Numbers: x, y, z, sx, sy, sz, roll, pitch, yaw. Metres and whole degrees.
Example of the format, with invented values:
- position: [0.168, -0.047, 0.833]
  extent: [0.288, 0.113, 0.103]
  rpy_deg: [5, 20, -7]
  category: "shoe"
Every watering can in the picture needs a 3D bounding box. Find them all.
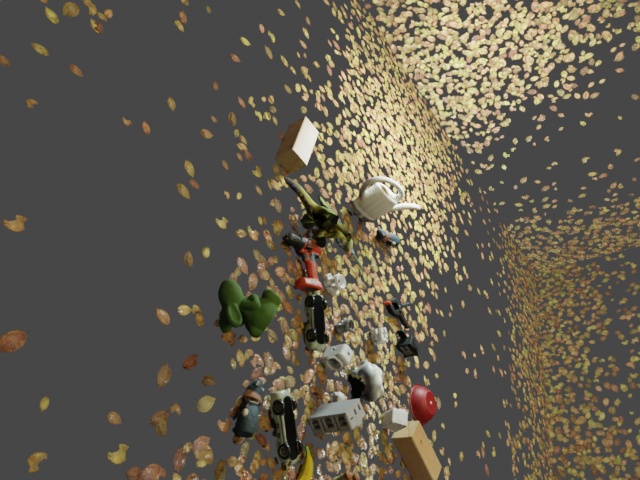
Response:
- position: [0.271, -0.152, 2.197]
  extent: [0.343, 0.222, 0.106]
  rpy_deg: [31, 32, -42]
  category: "watering can"

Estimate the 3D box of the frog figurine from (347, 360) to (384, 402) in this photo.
- position: [0.182, 0.489, 1.810]
  extent: [0.160, 0.120, 0.139]
  rpy_deg: [-8, 59, -44]
  category: "frog figurine"

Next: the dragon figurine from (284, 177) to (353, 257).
- position: [0.006, -0.096, 1.904]
  extent: [0.407, 0.121, 0.246]
  rpy_deg: [54, 10, -13]
  category: "dragon figurine"
